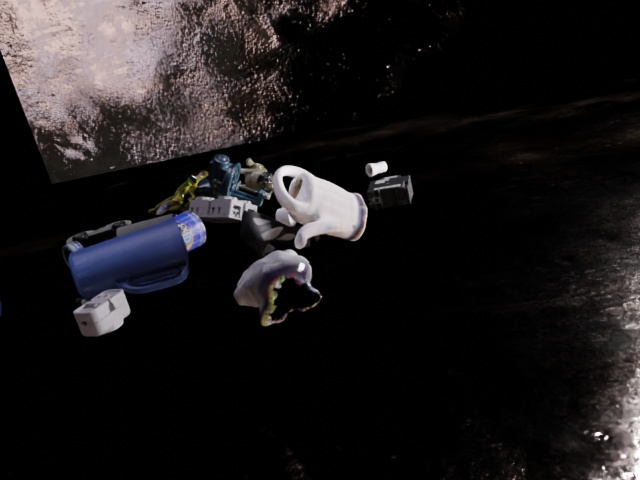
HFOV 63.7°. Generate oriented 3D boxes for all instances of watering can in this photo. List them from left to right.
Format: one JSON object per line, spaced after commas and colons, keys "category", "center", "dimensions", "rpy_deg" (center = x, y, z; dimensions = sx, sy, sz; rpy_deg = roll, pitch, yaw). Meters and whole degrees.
{"category": "watering can", "center": [0.003, -0.057, 1.126], "dimensions": [0.223, 0.102, 0.355], "rpy_deg": [20, 28, -24]}

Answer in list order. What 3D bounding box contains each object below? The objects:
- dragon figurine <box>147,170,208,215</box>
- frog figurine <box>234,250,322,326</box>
{"category": "dragon figurine", "center": [-0.524, -0.135, 1.873], "dimensions": [0.240, 0.121, 0.416], "rpy_deg": [-23, 9, 32]}
{"category": "frog figurine", "center": [-0.092, 0.067, 0.913], "dimensions": [0.138, 0.120, 0.161], "rpy_deg": [-39, 37, -15]}
